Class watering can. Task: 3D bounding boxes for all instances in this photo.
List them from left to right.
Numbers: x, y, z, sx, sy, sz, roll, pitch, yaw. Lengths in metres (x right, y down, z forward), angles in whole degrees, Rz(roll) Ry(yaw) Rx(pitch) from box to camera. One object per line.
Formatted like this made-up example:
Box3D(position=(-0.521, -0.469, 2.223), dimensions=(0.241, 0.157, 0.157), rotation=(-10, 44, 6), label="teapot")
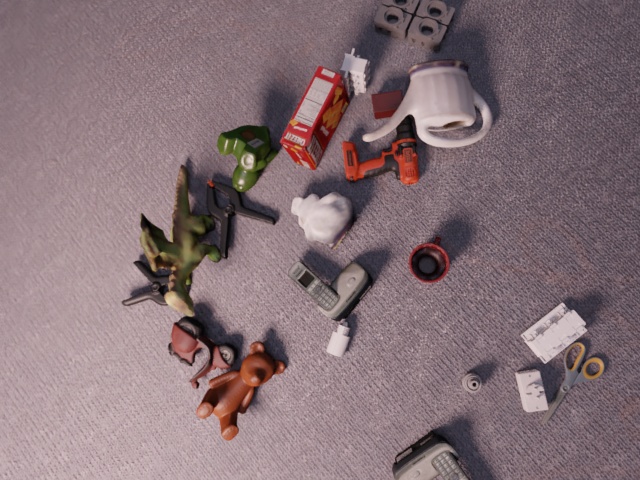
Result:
Box3D(position=(0.264, -0.335, 1.268), dimensions=(0.348, 0.103, 0.227), rotation=(-3, 78, -13), label="watering can")

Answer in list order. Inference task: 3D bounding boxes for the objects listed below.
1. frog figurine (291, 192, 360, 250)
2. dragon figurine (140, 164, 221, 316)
Box3D(position=(0.004, -0.064, 1.273), dimensions=(0.159, 0.124, 0.136), rotation=(35, 107, 1), label="frog figurine")
Box3D(position=(-0.355, -0.013, 1.259), dimensions=(0.122, 0.241, 0.414), rotation=(-18, 80, 11), label="dragon figurine")
